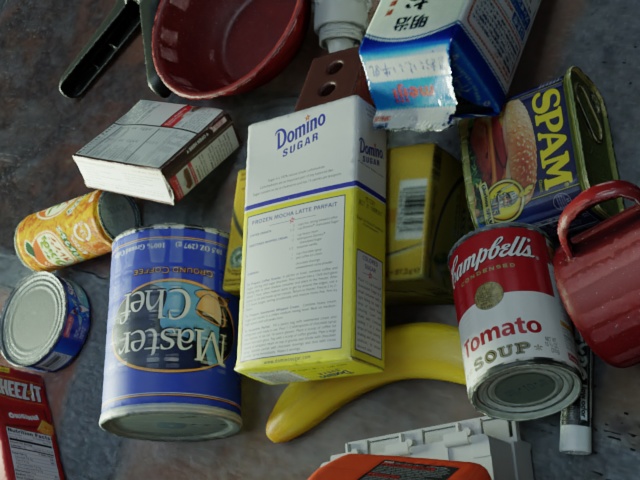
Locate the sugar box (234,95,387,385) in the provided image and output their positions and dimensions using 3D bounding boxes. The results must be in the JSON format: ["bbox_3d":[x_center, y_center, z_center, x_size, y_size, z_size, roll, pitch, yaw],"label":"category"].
[{"bbox_3d":[-0.004,0.001,0.695,0.093,0.048,0.176,-11,64,33],"label":"sugar box"}]

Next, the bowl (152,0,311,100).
[{"bbox_3d":[-0.063,-0.182,0.888,0.162,0.055,0.162,-14,65,32],"label":"bowl"}]

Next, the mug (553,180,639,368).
[{"bbox_3d":[0.180,0.014,0.601,0.082,0.117,0.093,-31,30,29],"label":"mug"}]

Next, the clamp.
[{"bbox_3d":[-0.168,-0.220,0.992,0.165,0.036,0.210,-1,69,42],"label":"clamp"}]

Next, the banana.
[{"bbox_3d":[0.042,0.093,0.718,0.198,0.037,0.069,-13,65,32],"label":"banana"}]

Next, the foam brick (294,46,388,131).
[{"bbox_3d":[0.018,-0.095,0.785,0.053,0.051,0.078,-8,50,34],"label":"foam brick"}]

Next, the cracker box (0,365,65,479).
[{"bbox_3d":[-0.290,0.235,0.885,0.164,0.072,0.214,-36,55,19],"label":"cracker box"}]

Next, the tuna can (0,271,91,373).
[{"bbox_3d":[-0.241,0.073,0.936,0.086,0.033,0.086,-14,65,32],"label":"tuna can"}]

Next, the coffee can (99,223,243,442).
[{"bbox_3d":[-0.108,0.071,0.794,0.103,0.102,0.140,-15,64,31],"label":"coffee can"}]

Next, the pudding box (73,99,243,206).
[{"bbox_3d":[-0.136,-0.075,0.887,0.114,0.039,0.090,10,46,40],"label":"pudding box"}]

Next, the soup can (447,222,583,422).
[{"bbox_3d":[0.116,0.049,0.645,0.069,0.068,0.102,-26,46,26],"label":"soup can"}]

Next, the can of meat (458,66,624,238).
[{"bbox_3d":[0.141,-0.049,0.688,0.084,0.057,0.102,-19,61,33],"label":"can of meat"}]

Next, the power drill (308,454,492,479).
[{"bbox_3d":[0.046,0.219,0.609,0.185,0.057,0.187,-5,102,35],"label":"power drill"}]

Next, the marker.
[{"bbox_3d":[0.158,0.070,0.654,0.020,0.020,0.121,-6,69,34],"label":"marker"}]
